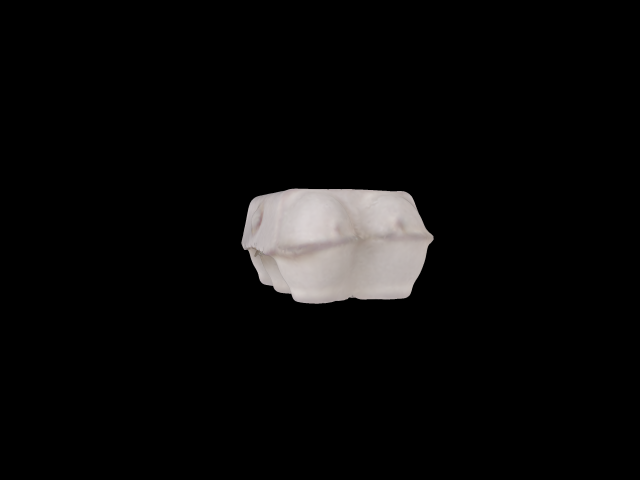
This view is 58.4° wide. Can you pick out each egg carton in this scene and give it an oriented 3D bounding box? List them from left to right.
[{"bbox_3d":[0.004,0.001,0.400,0.107,0.069,0.150,-1,2,-19],"label":"egg carton"}]
